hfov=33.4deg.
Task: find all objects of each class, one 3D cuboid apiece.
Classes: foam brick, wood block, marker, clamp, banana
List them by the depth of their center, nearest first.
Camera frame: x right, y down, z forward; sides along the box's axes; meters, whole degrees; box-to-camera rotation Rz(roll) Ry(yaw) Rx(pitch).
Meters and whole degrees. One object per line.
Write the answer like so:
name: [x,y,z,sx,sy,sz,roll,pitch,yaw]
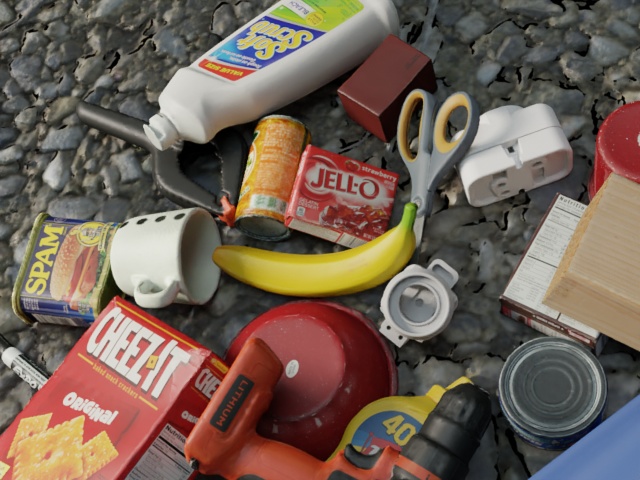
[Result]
wood block: [0.285,0.044,0.797,0.206,0.090,0.090,26,72,8]
banana: [0.003,0.017,0.922,0.198,0.037,0.069,-13,103,22]
marker: [-0.260,0.120,0.960,0.121,0.020,0.020,33,75,25]
foam brick: [0.064,-0.140,0.993,0.053,0.051,0.078,37,78,26]
clamp: [-0.138,-0.094,1.026,0.164,0.036,0.210,-23,61,-2]

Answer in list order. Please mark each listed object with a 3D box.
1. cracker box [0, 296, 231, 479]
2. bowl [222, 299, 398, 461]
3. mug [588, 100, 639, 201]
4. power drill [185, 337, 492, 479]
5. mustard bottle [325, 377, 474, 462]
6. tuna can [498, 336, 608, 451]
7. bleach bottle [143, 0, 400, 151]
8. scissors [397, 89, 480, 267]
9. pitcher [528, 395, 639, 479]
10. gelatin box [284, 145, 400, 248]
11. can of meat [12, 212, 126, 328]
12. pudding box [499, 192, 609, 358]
cracker box: [-0.175,0.163,0.856,0.164,0.072,0.213,21,69,49]
bowl: [-0.019,0.114,0.884,0.162,0.055,0.162,-6,63,11]
mug: [0.281,-0.067,0.885,0.117,0.081,0.093,-21,61,3]
power drill: [0.011,0.150,0.777,0.188,0.057,0.184,31,76,10]
mustard bottle: [0.053,0.180,0.829,0.096,0.058,0.191,44,79,10]
tuna can: [0.184,0.120,0.843,0.086,0.033,0.086,-6,63,11]
bleach bottle: [-0.050,-0.159,0.999,0.250,0.068,0.103,-37,56,-17]
scissors: [0.101,-0.041,0.915,0.096,0.016,0.202,-21,64,44]
pitcher: [0.214,0.208,0.749,0.242,0.149,0.145,-37,46,-10]
gelatin box: [0.019,-0.036,0.943,0.089,0.030,0.073,19,66,-10]
can of meat: [-0.222,0.030,0.976,0.084,0.057,0.102,5,65,14]
pudding box: [0.212,0.027,0.880,0.090,0.039,0.113,25,70,23]
